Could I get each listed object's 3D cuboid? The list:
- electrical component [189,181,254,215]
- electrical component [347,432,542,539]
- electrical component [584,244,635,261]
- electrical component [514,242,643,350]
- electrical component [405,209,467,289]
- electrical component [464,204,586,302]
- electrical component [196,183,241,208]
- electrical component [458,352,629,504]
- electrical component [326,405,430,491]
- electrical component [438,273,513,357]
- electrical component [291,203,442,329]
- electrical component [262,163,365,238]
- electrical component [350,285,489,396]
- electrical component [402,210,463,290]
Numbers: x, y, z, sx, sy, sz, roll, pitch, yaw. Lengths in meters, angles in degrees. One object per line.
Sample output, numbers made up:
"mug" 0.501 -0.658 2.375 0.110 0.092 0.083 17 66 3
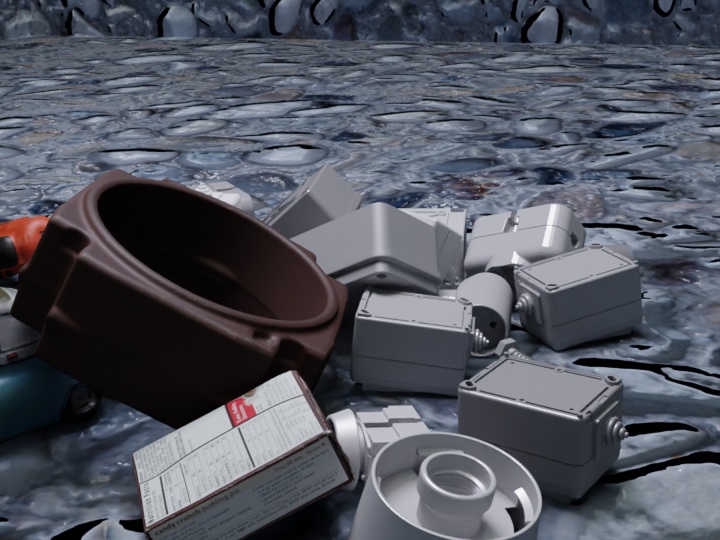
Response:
"electrical component" -0.156 -0.058 1.141 0.059 0.053 0.095 -11 20 -24
"electrical component" 0.045 0.132 0.568 0.099 0.064 0.099 8 26 -4
"electrical component" 0.211 -0.004 0.960 0.065 0.044 0.044 -3 18 -18
"electrical component" 0.168 0.025 0.854 0.096 0.061 0.062 -16 22 -15
"electrical component" 0.045 -0.018 0.994 0.109 0.056 0.108 0 19 7
"electrical component" 0.140 -0.013 0.924 0.095 0.054 0.059 -10 49 38
"electrical component" -0.144 -0.031 0.991 0.062 0.096 0.061 0 19 7
"electrical component" 0.113 0.095 0.638 0.096 0.061 0.062 11 22 34
"electrical component" 0.009 0.107 0.642 0.055 0.048 0.066 1 17 -15
"electrical component" 0.080 0.034 0.854 0.079 0.043 0.077 1 19 11
"electrical component" 0.000 0.000 0.847 0.113 0.057 0.078 -21 -30 37
"electrical component" -0.057 -0.033 0.970 0.109 0.056 0.108 -41 9 18
"electrical component" 0.044 0.055 0.779 0.096 0.061 0.061 7 20 5
"electrical component" 0.056 0.004 0.910 0.076 0.083 0.047 28 -5 -41
